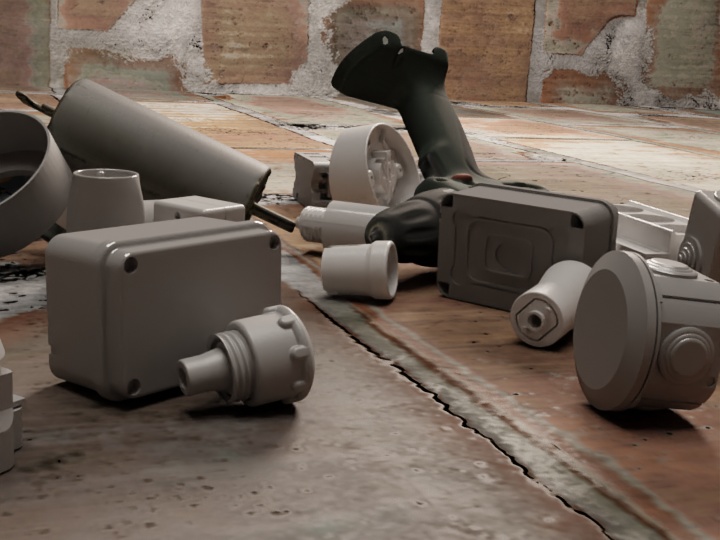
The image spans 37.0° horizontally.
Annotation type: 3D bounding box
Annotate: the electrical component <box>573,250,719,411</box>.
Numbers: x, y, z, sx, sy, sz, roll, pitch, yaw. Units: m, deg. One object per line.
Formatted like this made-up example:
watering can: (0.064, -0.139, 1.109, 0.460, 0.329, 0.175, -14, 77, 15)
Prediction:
electrical component: (0.144, 0.032, 0.541, 0.051, 0.080, 0.080, 6, 12, -13)

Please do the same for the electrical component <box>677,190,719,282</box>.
electrical component: (0.252, -0.003, 0.684, 0.100, 0.099, 0.048, 1, 25, -10)

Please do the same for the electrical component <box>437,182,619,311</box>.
electrical component: (0.115, -0.014, 0.741, 0.113, 0.078, 0.057, 12, 18, 35)

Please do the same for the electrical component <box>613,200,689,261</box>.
electrical component: (0.205, -0.009, 0.774, 0.079, 0.063, 0.121, -1, 13, -18)

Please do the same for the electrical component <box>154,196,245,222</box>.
electrical component: (-0.117, -0.009, 0.687, 0.047, 0.065, 0.077, 12, 15, 35)

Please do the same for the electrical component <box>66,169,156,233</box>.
electrical component: (-0.157, -0.029, 0.739, 0.079, 0.077, 0.043, -6, 15, -34)

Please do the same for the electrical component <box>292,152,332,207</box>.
electrical component: (-0.032, -0.092, 1.113, 0.056, 0.050, 0.089, -1, 13, -17)

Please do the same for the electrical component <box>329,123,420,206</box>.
electrical component: (0.016, -0.088, 1.011, 0.064, 0.099, 0.099, 3, 11, 29)

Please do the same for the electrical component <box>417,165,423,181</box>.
electrical component: (0.069, -0.081, 1.100, 0.077, 0.044, 0.079, -6, 16, -35)

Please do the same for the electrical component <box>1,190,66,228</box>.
electrical component: (-0.306, -0.074, 0.937, 0.150, 0.061, 0.089, 10, 15, 27)

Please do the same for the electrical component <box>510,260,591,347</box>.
electrical component: (0.120, 0.023, 0.664, 0.044, 0.044, 0.065, 11, 19, 30)

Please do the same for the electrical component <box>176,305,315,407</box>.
electrical component: (-0.056, 0.045, 0.515, 0.062, 0.048, 0.048, -12, 18, -28)

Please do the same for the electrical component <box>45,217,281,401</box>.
electrical component: (-0.097, 0.016, 0.552, 0.057, 0.078, 0.113, 10, 14, 39)

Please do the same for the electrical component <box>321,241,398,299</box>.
electrical component: (0.000, 0.000, 0.738, 0.046, 0.040, 0.040, 0, 12, 14)

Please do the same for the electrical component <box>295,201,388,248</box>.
electrical component: (-0.014, -0.034, 0.874, 0.081, 0.043, 0.043, 8, 14, 20)

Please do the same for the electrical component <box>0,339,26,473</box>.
electrical component: (-0.170, 0.051, 0.425, 0.058, 0.057, 0.078, 10, 14, 29)
